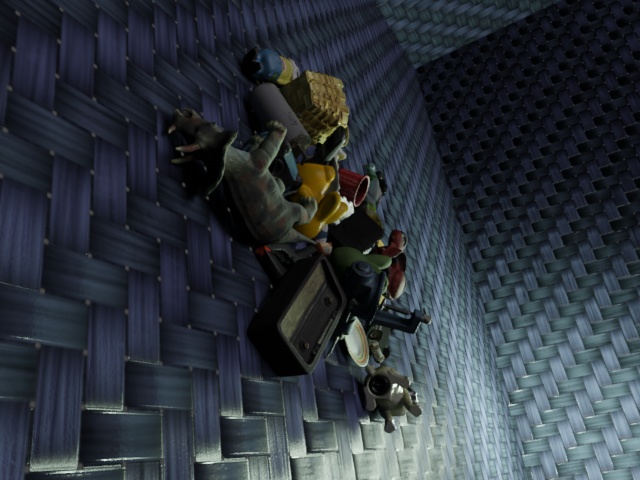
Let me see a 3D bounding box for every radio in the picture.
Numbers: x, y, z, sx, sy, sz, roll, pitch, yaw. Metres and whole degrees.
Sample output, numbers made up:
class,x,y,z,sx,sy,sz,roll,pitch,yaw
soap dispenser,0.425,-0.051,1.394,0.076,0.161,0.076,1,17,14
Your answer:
class,x,y,z,sx,sy,sz,roll,pitch,yaw
radio,-0.033,0.142,1.024,0.131,0.073,0.230,62,36,-21

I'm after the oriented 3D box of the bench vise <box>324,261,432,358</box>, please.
class,x,y,z,sx,sy,sz,roll,pitch,yaw
bench vise,0.117,0.157,1.171,0.129,0.241,0.223,-70,177,-65

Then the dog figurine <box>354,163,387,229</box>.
class,x,y,z,sx,sy,sz,roll,pitch,yaw
dog figurine,0.145,-0.105,1.628,0.191,0.109,0.219,36,45,-57

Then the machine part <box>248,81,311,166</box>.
class,x,y,z,sx,sy,sz,roll,pitch,yaw
machine part,-0.092,-0.267,1.205,0.243,0.079,0.079,59,18,23

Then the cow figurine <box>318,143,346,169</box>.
class,x,y,z,sx,sy,sz,roll,pitch,yaw
cow figurine,0.026,-0.265,1.531,0.098,0.068,0.167,54,28,-34

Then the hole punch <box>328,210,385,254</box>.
class,x,y,z,sx,sy,sz,roll,pitch,yaw
hole punch,0.096,0.002,1.402,0.142,0.116,0.092,49,-18,26

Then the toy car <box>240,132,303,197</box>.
class,x,y,z,sx,sy,sz,roll,pitch,yaw
toy car,-0.105,-0.165,1.129,0.161,0.109,0.103,60,3,-43

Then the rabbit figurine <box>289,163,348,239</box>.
class,x,y,z,sx,sy,sz,roll,pitch,yaw
rabbit figurine,-0.020,-0.079,1.214,0.121,0.163,0.173,45,50,-67

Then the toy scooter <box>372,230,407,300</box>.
class,x,y,z,sx,sy,sz,roll,pitch,yaw
toy scooter,0.173,0.065,1.353,0.135,0.075,0.183,-4,100,-62

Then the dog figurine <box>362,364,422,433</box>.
class,x,y,z,sx,sy,sz,roll,pitch,yaw
dog figurine,0.170,0.368,1.336,0.190,0.121,0.172,1,67,-84

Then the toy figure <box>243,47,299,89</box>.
class,x,y,z,sx,sy,sz,roll,pitch,yaw
toy figure,-0.121,-0.421,1.321,0.180,0.089,0.082,-9,110,-57

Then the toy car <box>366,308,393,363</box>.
class,x,y,z,sx,sy,sz,roll,pitch,yaw
toy car,0.161,0.246,1.439,0.202,0.056,0.073,-63,135,-58

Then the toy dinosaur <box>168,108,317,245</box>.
class,x,y,z,sx,sy,sz,roll,pitch,yaw
toy dinosaur,-0.116,-0.075,0.994,0.192,0.131,0.404,-51,130,-29

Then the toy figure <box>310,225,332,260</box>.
class,x,y,z,sx,sy,sz,roll,pitch,yaw
toy figure,-0.005,-0.003,1.276,0.064,0.058,0.154,-9,79,-28

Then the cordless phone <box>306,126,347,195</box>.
class,x,y,z,sx,sy,sz,roll,pitch,yaw
cordless phone,0.021,-0.173,1.296,0.089,0.184,0.147,13,53,-25

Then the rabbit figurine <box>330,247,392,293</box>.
class,x,y,z,sx,sy,sz,roll,pitch,yaw
rabbit figurine,0.085,0.084,1.253,0.170,0.159,0.121,64,30,-46

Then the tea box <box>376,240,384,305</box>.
class,x,y,z,sx,sy,sz,roll,pitch,yaw
tea box,0.137,0.091,1.452,0.098,0.068,0.170,54,41,-33
